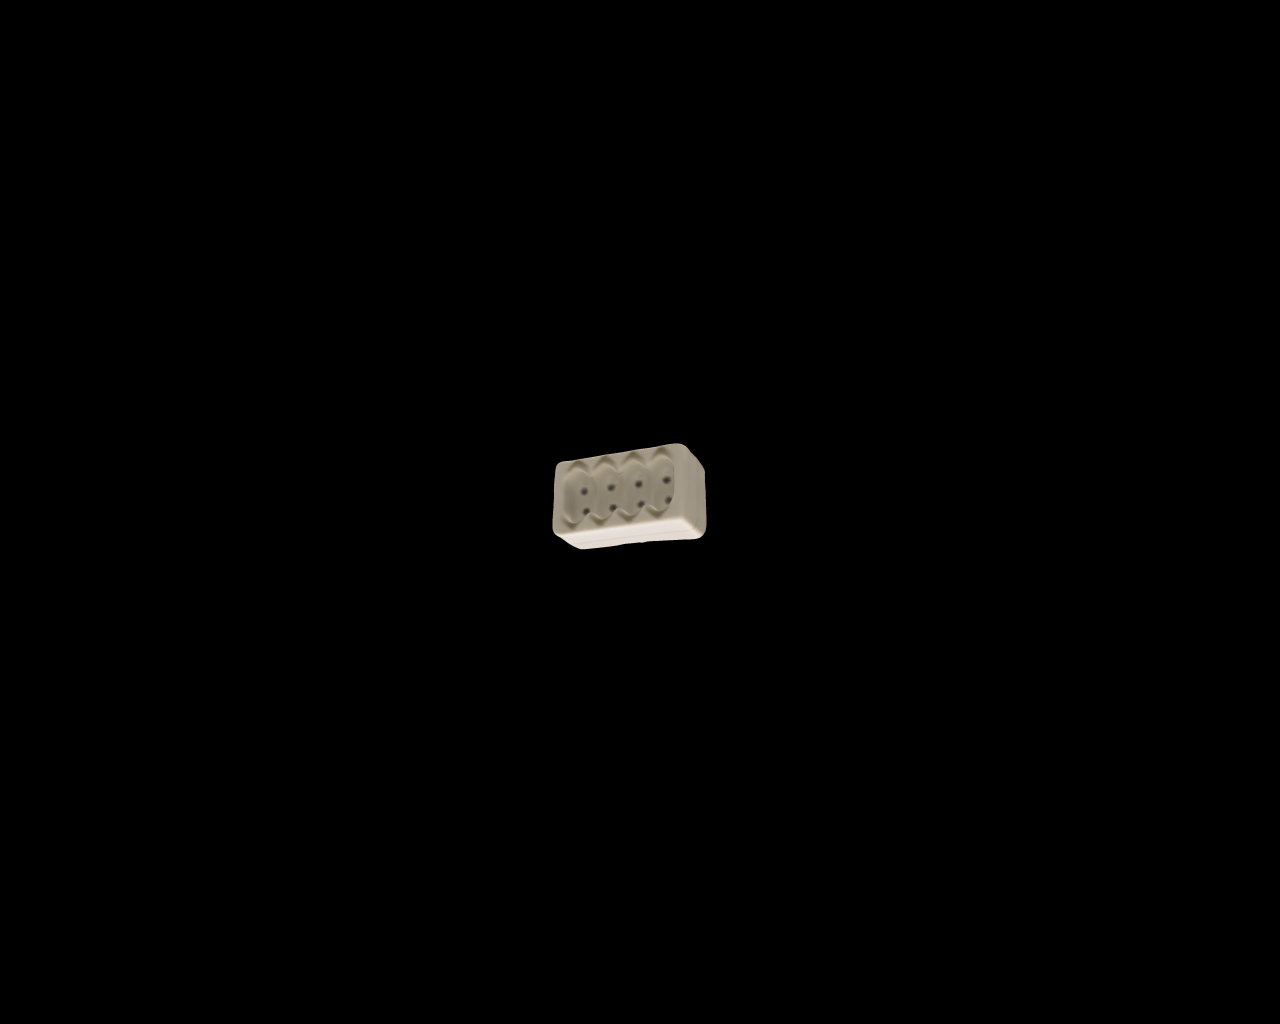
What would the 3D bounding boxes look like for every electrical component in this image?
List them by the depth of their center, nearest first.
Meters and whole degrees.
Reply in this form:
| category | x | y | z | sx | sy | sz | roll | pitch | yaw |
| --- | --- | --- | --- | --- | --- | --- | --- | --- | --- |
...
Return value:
| category | x | y | z | sx | sy | sz | roll | pitch | yaw |
| --- | --- | --- | --- | --- | --- | --- | --- | --- | --- |
| electrical component | 0.001 | -0.003 | 0.650 | 0.083 | 0.047 | 0.075 | -7 | -19 | 20 |
